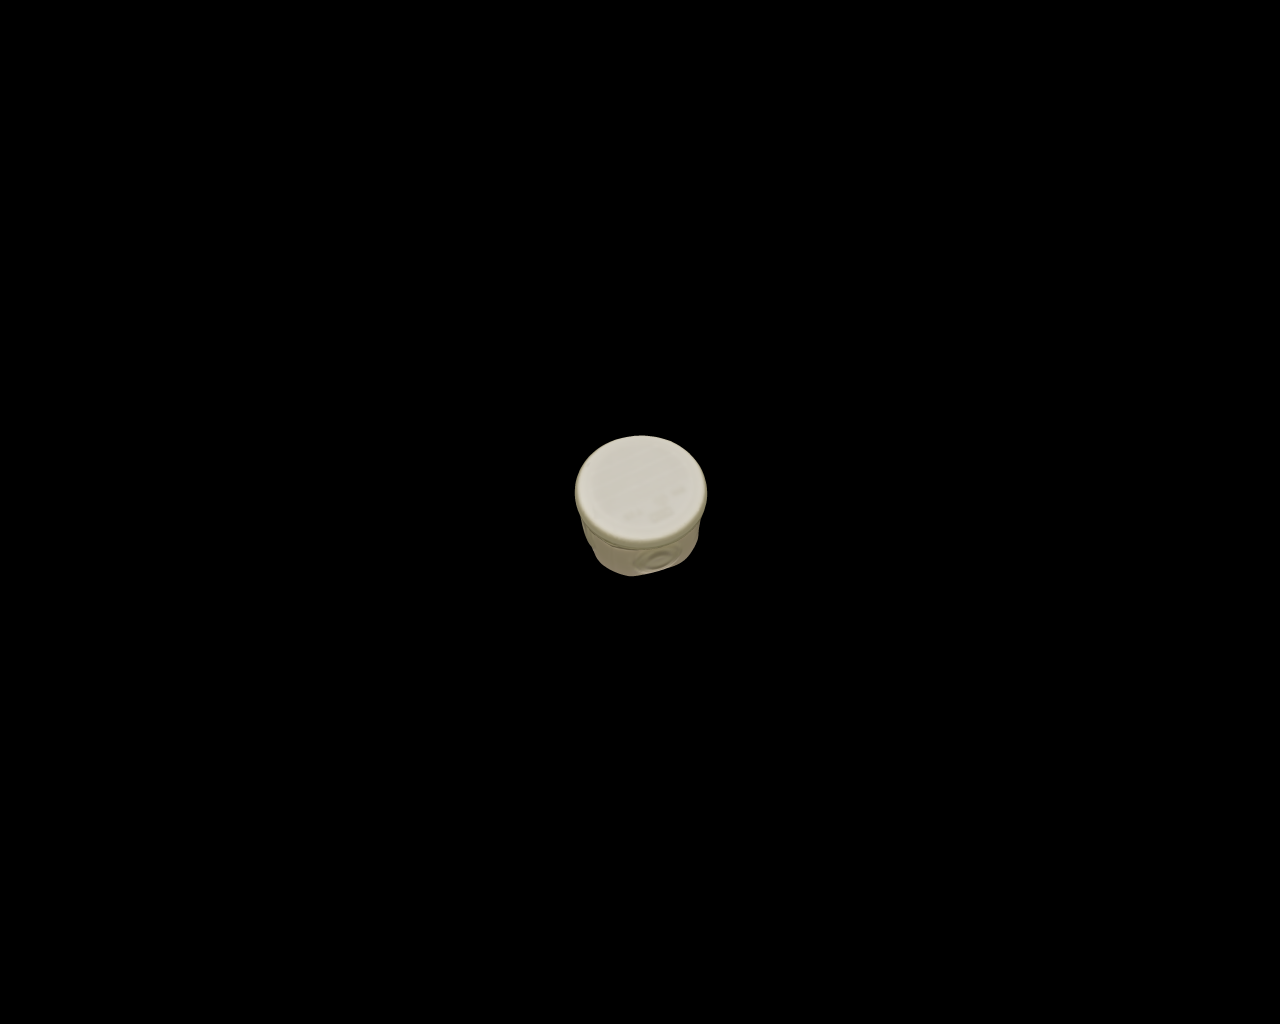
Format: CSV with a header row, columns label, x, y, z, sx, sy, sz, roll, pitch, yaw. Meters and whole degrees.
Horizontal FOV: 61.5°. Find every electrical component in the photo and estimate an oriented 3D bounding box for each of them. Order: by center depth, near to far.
label,x,y,z,sx,sy,sz,roll,pitch,yaw
electrical component,0.001,-0.003,0.650,0.080,0.080,0.050,0,-33,0
